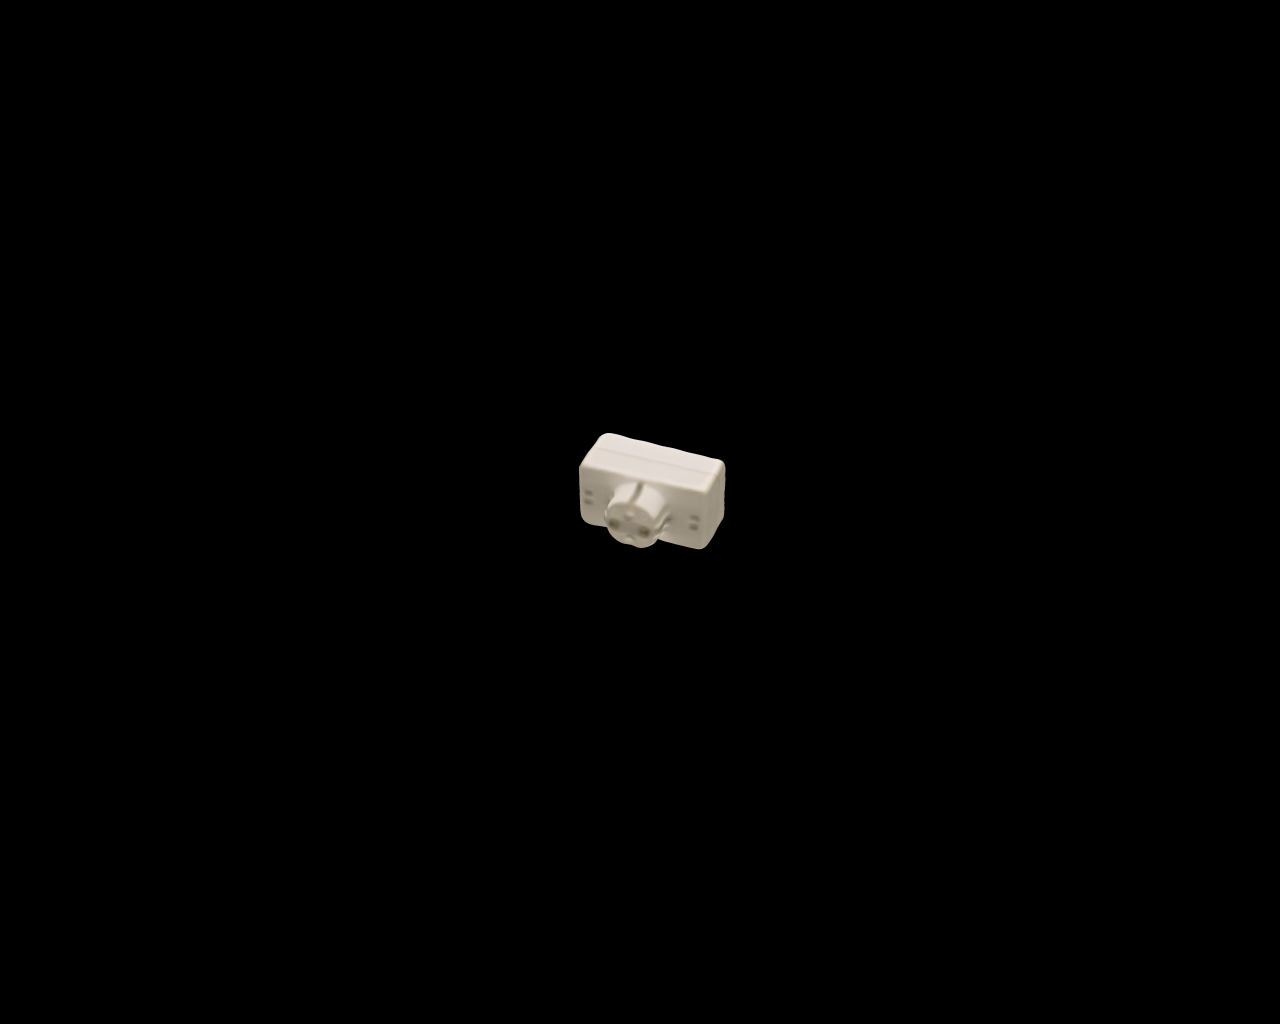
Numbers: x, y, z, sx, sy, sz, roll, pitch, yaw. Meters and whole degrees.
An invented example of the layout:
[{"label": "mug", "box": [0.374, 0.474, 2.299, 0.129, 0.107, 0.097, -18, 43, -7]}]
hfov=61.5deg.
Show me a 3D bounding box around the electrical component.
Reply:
[{"label": "electrical component", "box": [0.001, -0.003, 0.650, 0.083, 0.047, 0.076, 14, 40, 17]}]
